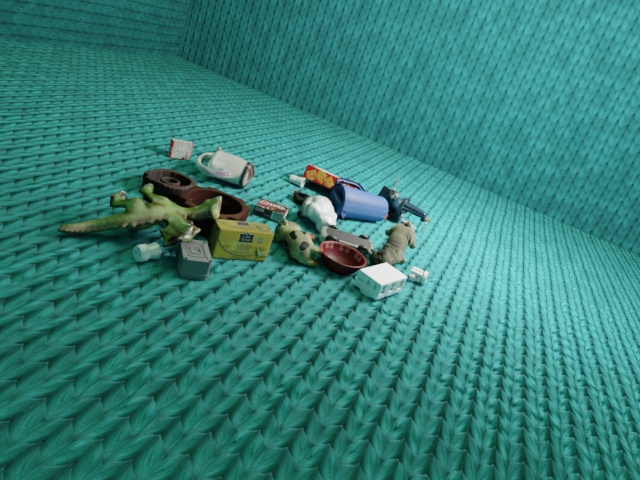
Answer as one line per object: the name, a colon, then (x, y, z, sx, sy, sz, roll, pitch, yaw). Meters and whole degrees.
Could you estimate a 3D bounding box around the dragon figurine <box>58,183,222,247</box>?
dragon figurine: (-0.438, -0.048, 1.365, 0.244, 0.120, 0.415, 22, 35, 34)

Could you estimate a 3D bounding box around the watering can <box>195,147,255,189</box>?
watering can: (-0.365, -0.301, 2.050, 0.224, 0.102, 0.353, 20, 22, -4)

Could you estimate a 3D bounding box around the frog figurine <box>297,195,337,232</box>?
frog figurine: (0.006, -0.095, 1.887, 0.136, 0.122, 0.161, 30, 3, -32)
